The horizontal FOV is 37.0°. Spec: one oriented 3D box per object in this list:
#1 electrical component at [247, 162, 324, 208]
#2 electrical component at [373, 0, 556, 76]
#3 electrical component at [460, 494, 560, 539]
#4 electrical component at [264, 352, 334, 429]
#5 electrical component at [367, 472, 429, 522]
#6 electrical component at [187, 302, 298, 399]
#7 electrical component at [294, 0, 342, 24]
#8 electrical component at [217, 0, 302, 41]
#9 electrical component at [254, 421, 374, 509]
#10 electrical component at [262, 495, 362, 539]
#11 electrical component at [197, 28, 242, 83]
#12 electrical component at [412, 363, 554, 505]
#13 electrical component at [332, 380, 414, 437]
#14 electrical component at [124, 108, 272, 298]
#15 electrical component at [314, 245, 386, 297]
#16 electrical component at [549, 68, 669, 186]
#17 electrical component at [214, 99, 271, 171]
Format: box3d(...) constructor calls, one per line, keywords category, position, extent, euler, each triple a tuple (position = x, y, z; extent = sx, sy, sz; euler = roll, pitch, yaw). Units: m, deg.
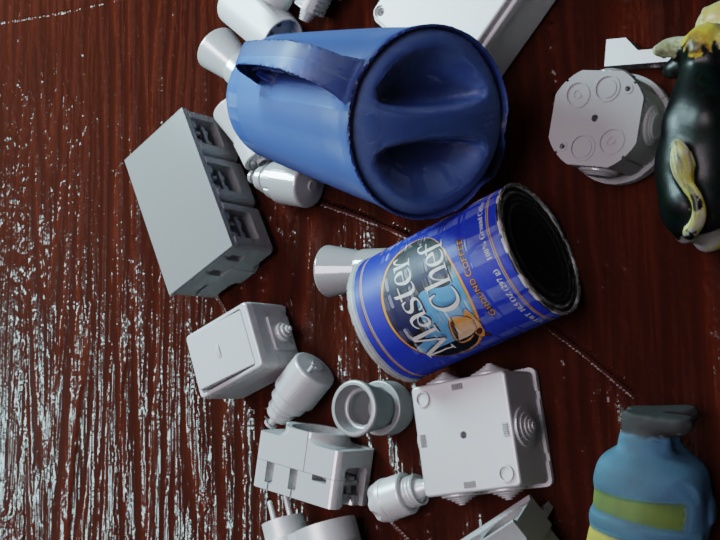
box3d(category="electrical component", position=(-0.068, -0.078, 0.954), extent=(0.078, 0.040, 0.040), euler=(12, 92, 38))
box3d(category="electrical component", position=(0.082, -0.210, 0.842), extent=(0.108, 0.056, 0.108), euler=(48, 113, 31))
box3d(category="electrical component", position=(0.092, 0.226, 0.780), extent=(0.121, 0.079, 0.063), euler=(-41, 85, 27))
box3d(category="electrical component", position=(-0.056, 0.106, 0.924), extent=(0.078, 0.040, 0.040), euler=(-52, 58, 22))
box3d(category="electrical component", position=(0.037, 0.176, 0.848), extent=(0.061, 0.035, 0.035), euler=(-26, 70, 30))
box3d(category="electrical component", position=(-0.101, 0.069, 0.949), extent=(0.096, 0.061, 0.061), euler=(-30, 68, 32))
box3d(category="electrical component", position=(-0.031, -0.255, 0.944), extent=(0.043, 0.043, 0.081), euler=(39, 109, 34))
box3d(category="electrical component", position=(-0.083, -0.243, 0.982), extent=(0.077, 0.043, 0.079), euler=(44, 111, 33))
box3d(category="electrical component", position=(-0.038, 0.160, 0.897), extent=(0.089, 0.050, 0.055), euler=(8, 90, 38))
box3d(category="electrical component", position=(-0.061, 0.227, 0.906), extent=(0.138, 0.052, 0.073), euler=(-28, 68, 32))
box3d(category="electrical component", position=(-0.116, -0.190, 1.004), extent=(0.065, 0.044, 0.044), euler=(44, 111, 28))
box3d(category="electrical component", position=(0.089, 0.123, 0.804), extent=(0.100, 0.048, 0.099), euler=(-16, 75, 35))
box3d(category="electrical component", position=(0.011, 0.111, 0.861), extent=(0.045, 0.055, 0.045), euler=(-5, 82, 37))
box3d(category="electrical component", position=(-0.149, -0.060, 1.000), extent=(0.089, 0.062, 0.150), euler=(-35, 65, 29))
box3d(category="electrical component", position=(0.000, 0.000, 0.893), extent=(0.065, 0.044, 0.044), euler=(-2, 84, 33))
box3d(category="electrical component", position=(0.177, -0.102, 0.760), extent=(0.080, 0.051, 0.080), euler=(-5, 82, 37))
box3d(category="electrical component", position=(-0.101, -0.124, 0.985), extent=(0.044, 0.044, 0.065), euler=(-39, 68, 28))
